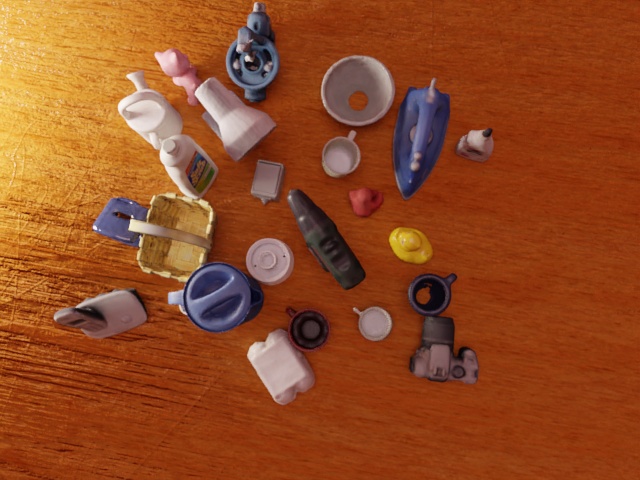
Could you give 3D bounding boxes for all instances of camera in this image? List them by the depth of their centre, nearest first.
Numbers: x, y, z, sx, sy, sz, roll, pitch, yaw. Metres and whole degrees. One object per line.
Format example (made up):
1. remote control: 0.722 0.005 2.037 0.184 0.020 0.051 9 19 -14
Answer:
1. camera: 0.270 0.234 1.230 0.143 0.101 0.137 5 83 3

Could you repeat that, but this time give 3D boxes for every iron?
1. iron: 0.222 -0.224 1.266 0.118 0.141 0.258 11 84 4

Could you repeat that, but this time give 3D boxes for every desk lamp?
1. desk lamp: -0.188 -0.259 1.253 0.118 0.213 0.203 -43 83 -2

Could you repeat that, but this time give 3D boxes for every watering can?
1. watering can: -0.386 -0.290 1.275 0.101 0.194 0.173 -39 83 -2

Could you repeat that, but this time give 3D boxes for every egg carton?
1. egg carton: -0.083 0.277 1.257 0.107 0.069 0.150 -35 83 -2

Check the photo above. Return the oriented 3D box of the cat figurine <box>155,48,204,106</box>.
1. cat figurine: -0.317 -0.387 1.322 0.067 0.118 0.128 -39 83 -2

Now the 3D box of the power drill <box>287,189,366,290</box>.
1. power drill: 0.011 0.004 1.215 0.075 0.208 0.229 -37 83 -2

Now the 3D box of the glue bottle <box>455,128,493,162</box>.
1. glue bottle: 0.346 -0.213 1.243 0.078 0.173 0.037 15 84 5

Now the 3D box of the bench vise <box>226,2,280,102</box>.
1. bench vise: -0.159 -0.436 1.269 0.121 0.220 0.207 -13 83 1

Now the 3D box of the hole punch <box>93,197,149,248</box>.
1. hole punch: -0.445 -0.044 1.301 0.108 0.091 0.101 18 84 5

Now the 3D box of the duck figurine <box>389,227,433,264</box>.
1. duck figurine: 0.205 0.009 1.267 0.104 0.086 0.077 35 86 6

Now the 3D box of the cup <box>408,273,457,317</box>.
1. cup: 0.244 0.112 1.249 0.118 0.095 0.091 -37 83 -2

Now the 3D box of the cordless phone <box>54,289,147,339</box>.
1. cordless phone: -0.469 0.157 1.231 0.147 0.185 0.094 -22 82 0

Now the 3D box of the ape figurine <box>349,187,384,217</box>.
1. ape figurine: 0.101 -0.092 1.281 0.077 0.092 0.076 26 85 6

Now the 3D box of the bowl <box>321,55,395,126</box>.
1. bowl: 0.087 -0.333 1.319 0.167 0.075 0.167 0 83 3
